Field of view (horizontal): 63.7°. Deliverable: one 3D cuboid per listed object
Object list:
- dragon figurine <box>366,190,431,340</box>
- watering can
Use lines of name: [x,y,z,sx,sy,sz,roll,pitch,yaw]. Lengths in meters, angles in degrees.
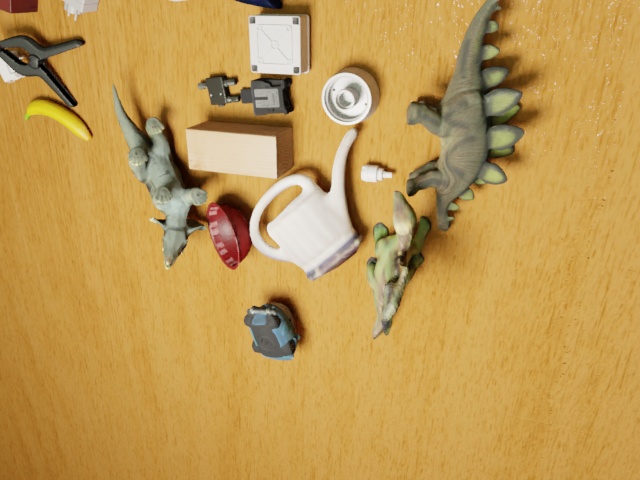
dragon figurine: [0.135,0.089,1.016,0.122,0.247,0.403,11,114,11]
watering can: [0.003,-0.054,1.082,0.343,0.106,0.224,-39,96,25]
